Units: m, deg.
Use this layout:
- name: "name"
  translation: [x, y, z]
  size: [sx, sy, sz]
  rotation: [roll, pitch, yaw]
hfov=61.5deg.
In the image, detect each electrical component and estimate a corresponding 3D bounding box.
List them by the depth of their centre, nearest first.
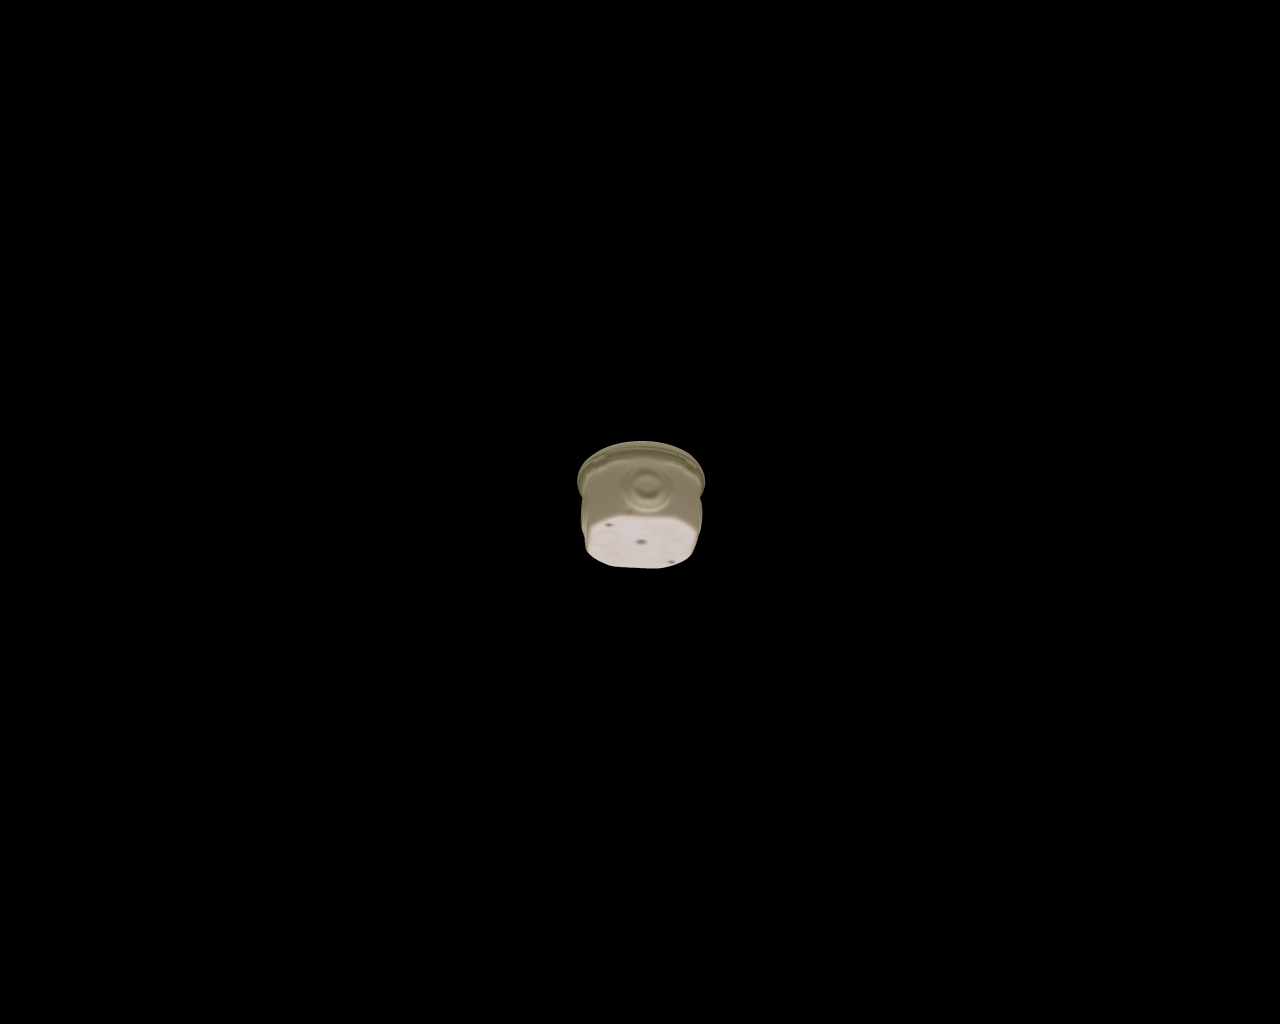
- name: "electrical component"
  translation: [0.001, -0.003, 0.650]
  size: [0.080, 0.051, 0.080]
  rotation: [0, -31, 0]
